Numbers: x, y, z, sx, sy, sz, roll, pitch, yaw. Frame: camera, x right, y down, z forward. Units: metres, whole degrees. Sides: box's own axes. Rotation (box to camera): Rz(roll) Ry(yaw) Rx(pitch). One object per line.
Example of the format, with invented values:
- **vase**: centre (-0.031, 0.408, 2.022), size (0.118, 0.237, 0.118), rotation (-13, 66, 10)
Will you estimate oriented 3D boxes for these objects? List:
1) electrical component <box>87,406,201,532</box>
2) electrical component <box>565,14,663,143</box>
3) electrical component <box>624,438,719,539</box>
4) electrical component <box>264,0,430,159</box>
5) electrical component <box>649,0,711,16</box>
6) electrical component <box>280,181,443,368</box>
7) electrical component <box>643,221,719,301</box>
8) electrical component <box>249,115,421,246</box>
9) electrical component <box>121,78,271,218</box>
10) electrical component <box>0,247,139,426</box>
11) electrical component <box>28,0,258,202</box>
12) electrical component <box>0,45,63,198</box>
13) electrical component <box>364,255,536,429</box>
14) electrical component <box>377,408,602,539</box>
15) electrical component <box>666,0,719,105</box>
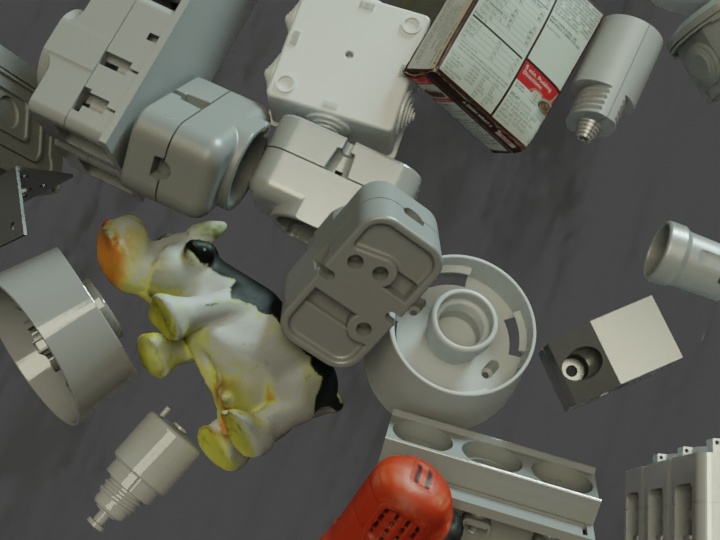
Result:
- **electrical component**: centre (-0.129, 0.119, 0.631), size (0.040, 0.040, 0.078), rotation (39, 78, 9)
- **electrical component**: centre (0.160, -0.118, 0.692), size (0.043, 0.043, 0.081), rotation (25, 77, 6)
- **electrical component**: centre (0.203, 0.128, 0.574), size (0.089, 0.150, 0.061), rotation (4, 76, 1)
- **electrical component**: centre (-0.007, -0.128, 0.693), size (0.100, 0.048, 0.099), rotation (17, 75, 5)
- **electrical component**: centre (0.224, -0.221, 0.708), size (0.099, 0.064, 0.099), rotation (0, 76, 0)
- **electrical component**: centre (0.000, 0.000, 0.610), size (0.054, 0.059, 0.095), rotation (34, 113, -17)
- **electrical component**: centre (0.205, -0.004, 0.666), size (0.046, 0.040, 0.040), rotation (20, 76, -1)
- **electrical component**: centre (-0.018, -0.046, 0.667), size (0.095, 0.053, 0.059), rotation (25, 77, 6)
- **electrical component**: centre (-0.094, -0.073, 0.653), size (0.059, 0.095, 0.053), rotation (25, 119, 6)
- **electrical component**: centre (-0.175, 0.038, 0.625), size (0.064, 0.099, 0.099), rotation (-33, 78, -14)
- **electrical component**: centre (-0.126, -0.150, 0.667), size (0.060, 0.105, 0.186), rotation (26, 77, 6)
- **electrical component**: centre (-0.233, -0.091, 0.644), size (0.057, 0.113, 0.078), rotation (-6, 75, 18)
- **electrical component**: centre (0.055, 0.043, 0.652), size (0.099, 0.064, 0.099), rotation (4, 65, -8)
- **electrical component**: centre (0.067, 0.132, 0.614), size (0.121, 0.078, 0.063), rotation (16, 105, 4)
- **electrical component**: centre (0.241, -0.146, 0.682), size (0.080, 0.080, 0.051), rotation (-27, 82, -7)
